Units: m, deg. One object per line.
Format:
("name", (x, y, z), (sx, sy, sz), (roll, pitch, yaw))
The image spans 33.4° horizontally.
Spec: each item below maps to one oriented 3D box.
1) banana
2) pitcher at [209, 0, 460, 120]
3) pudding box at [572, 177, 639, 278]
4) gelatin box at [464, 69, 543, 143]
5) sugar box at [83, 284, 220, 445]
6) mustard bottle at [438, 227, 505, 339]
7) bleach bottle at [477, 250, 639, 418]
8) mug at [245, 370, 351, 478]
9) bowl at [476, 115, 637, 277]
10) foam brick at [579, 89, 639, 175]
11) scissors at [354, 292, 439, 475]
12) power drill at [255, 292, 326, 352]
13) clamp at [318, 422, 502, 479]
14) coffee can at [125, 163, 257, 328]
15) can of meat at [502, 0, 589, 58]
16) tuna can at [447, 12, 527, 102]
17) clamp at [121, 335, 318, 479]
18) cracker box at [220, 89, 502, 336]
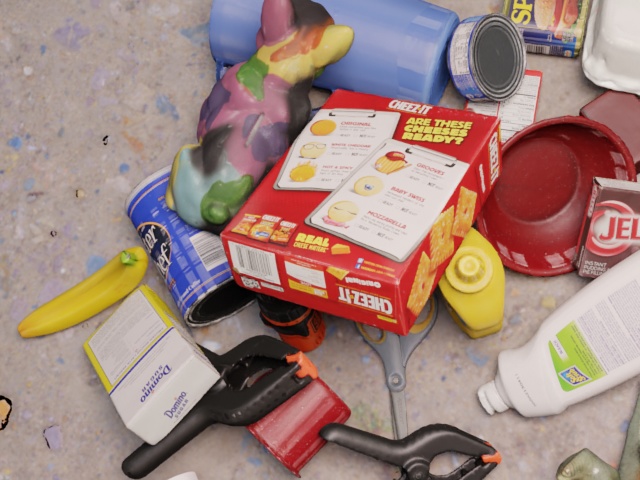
("banana", (-0.236, 0.051, 1.105), (0.198, 0.069, 0.037), (-34, 66, 34))
("pitcher", (0.013, -0.204, 1.105), (0.243, 0.149, 0.144), (19, 44, 13))
("pudding box", (0.302, -0.006, 0.998), (0.113, 0.039, 0.090), (7, 112, -3))
("gelatin box", (0.186, -0.133, 1.094), (0.073, 0.030, 0.089), (8, 77, 13))
("sugar box", (-0.168, 0.118, 1.044), (0.093, 0.048, 0.176), (-47, 34, -2))
("mustard bottle", (0.136, 0.036, 0.970), (0.058, 0.191, 0.096), (-18, 79, 6))
("bleach bottle", (0.253, 0.085, 0.979), (0.251, 0.068, 0.102), (-33, 79, 21))
("mug", (-0.030, 0.163, 1.038), (0.081, 0.093, 0.117), (-45, 35, -7))
("bowl", (0.218, -0.048, 1.026), (0.162, 0.055, 0.162), (-4, 112, -9))
("foam brick", (0.299, -0.105, 1.051), (0.051, 0.053, 0.078), (-35, 72, 1))
("scissors", (0.091, 0.125, 1.052), (0.096, 0.016, 0.202), (-22, 72, 6))
("power drill", (-0.007, 0.001, 1.029), (0.057, 0.184, 0.187), (18, 70, 15))
("clamp", (0.081, 0.207, 0.998), (0.171, 0.039, 0.120), (-20, 106, -7))
("coffee can", (-0.123, 0.003, 1.085), (0.103, 0.102, 0.140), (-32, 71, 2))
("can of meat", (0.233, -0.241, 1.100), (0.084, 0.057, 0.102), (9, 78, 11))
("tuna can", (0.164, -0.178, 1.049), (0.034, 0.086, 0.086), (3, 73, 48))
("clamp", (-0.096, 0.147, 1.004), (0.210, 0.036, 0.164), (-13, 43, 38))
("cracker box", (0.042, -0.031, 0.910), (0.164, 0.072, 0.213), (14, 48, 26))
